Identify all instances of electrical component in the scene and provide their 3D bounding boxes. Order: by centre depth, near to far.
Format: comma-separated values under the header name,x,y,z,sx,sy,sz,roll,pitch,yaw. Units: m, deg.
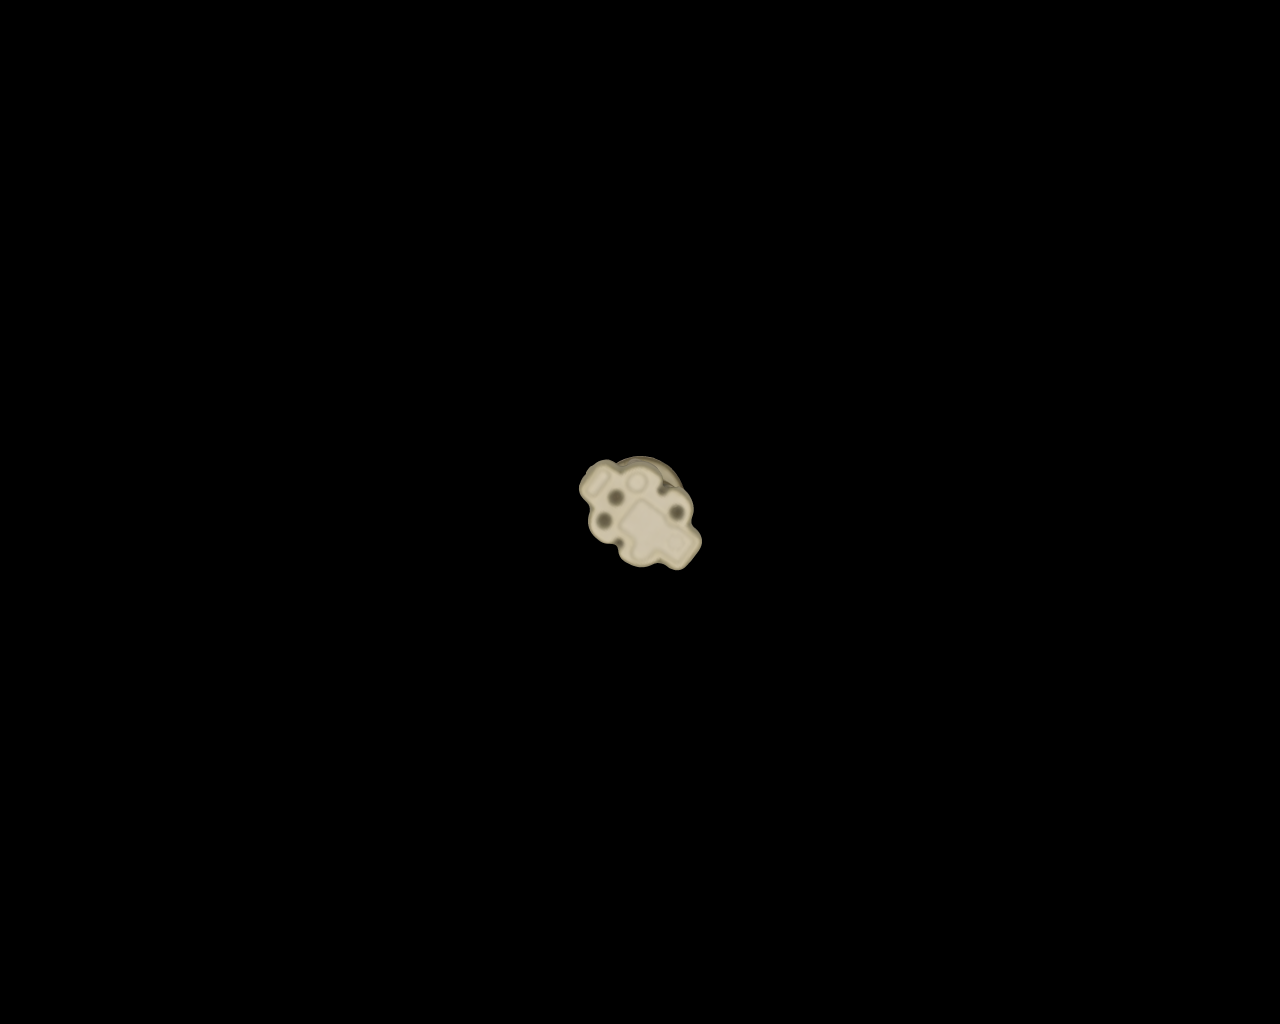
name,x,y,z,sx,sy,sz,roll,pitch,yaw
electrical component,0.001,-0.003,0.650,0.078,0.058,0.057,38,9,-7
